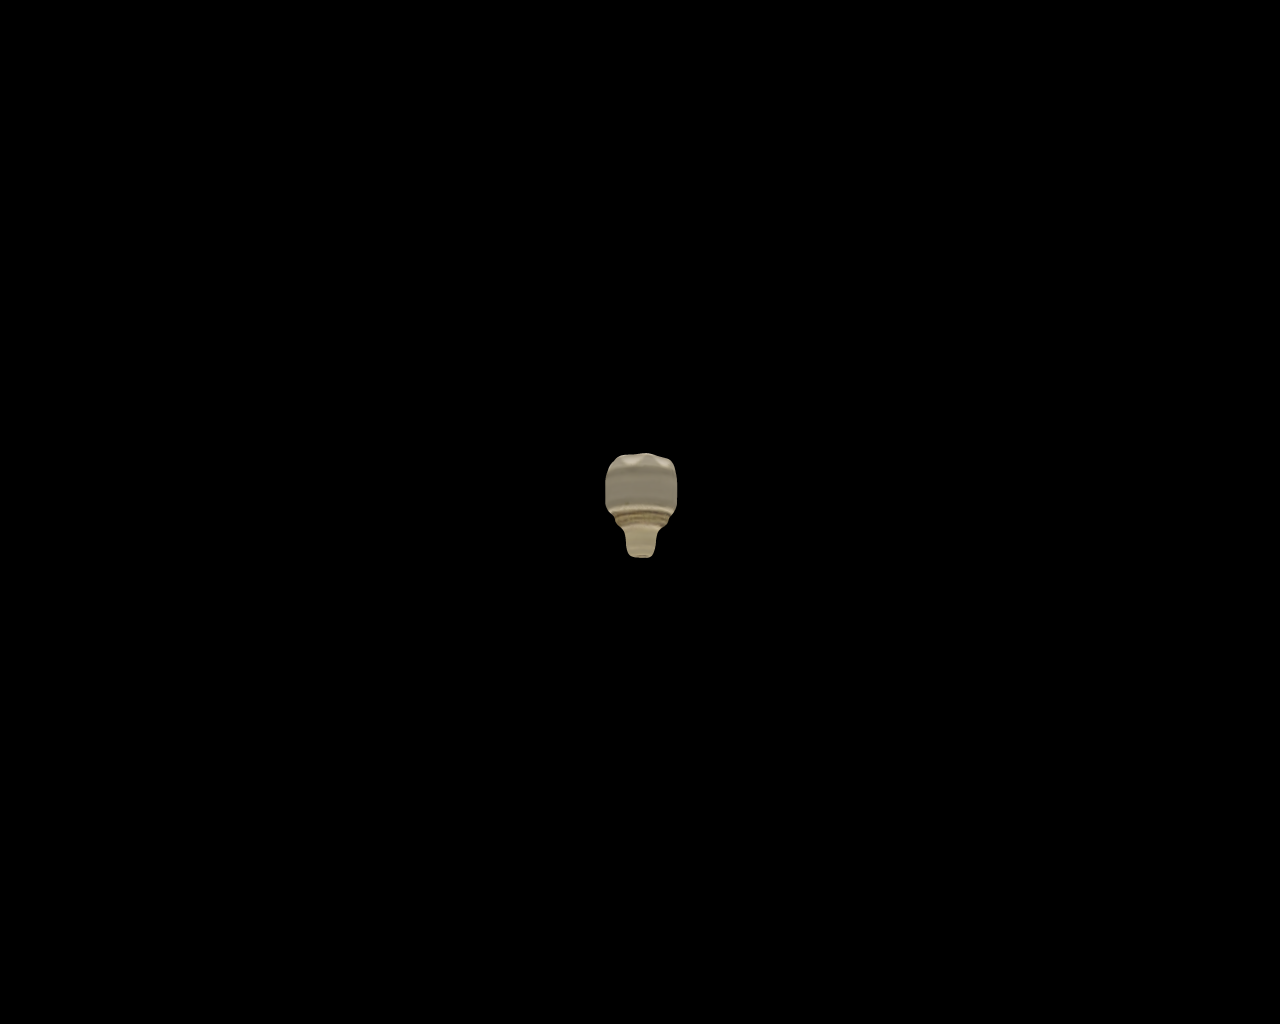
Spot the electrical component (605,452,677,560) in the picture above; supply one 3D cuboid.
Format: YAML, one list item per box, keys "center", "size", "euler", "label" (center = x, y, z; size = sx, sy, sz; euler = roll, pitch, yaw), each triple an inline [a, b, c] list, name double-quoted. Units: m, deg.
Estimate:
- center: [0.001, -0.003, 0.650]
  size: [0.043, 0.062, 0.043]
  euler: [0, -12, 0]
  label: "electrical component"
